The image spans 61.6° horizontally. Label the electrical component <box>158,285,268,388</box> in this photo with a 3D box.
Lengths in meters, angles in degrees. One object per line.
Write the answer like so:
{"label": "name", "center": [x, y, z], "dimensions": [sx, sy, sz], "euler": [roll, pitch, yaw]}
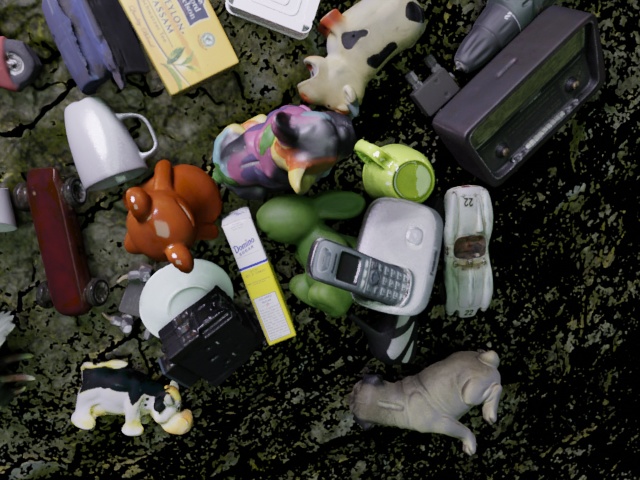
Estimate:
{"label": "electrical component", "center": [-0.154, 0.144, 0.746], "dimensions": [0.134, 0.058, 0.114], "euler": [-40, 135, 1]}

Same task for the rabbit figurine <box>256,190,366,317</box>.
{"label": "rabbit figurine", "center": [-0.001, -0.002, 0.729], "dimensions": [0.159, 0.121, 0.170], "euler": [-46, 107, -4]}

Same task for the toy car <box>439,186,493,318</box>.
{"label": "toy car", "center": [0.218, 0.020, 0.799], "dimensions": [0.073, 0.056, 0.201], "euler": [-6, 102, -7]}

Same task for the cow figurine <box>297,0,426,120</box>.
{"label": "cow figurine", "center": [0.053, -0.246, 0.709], "dimensions": [0.195, 0.085, 0.127], "euler": [-37, 98, 0]}

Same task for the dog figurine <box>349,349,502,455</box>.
{"label": "dog figurine", "center": [0.154, 0.217, 0.800], "dimensions": [0.190, 0.121, 0.172], "euler": [18, 97, -10]}

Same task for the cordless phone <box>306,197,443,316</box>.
{"label": "cordless phone", "center": [0.060, 0.007, 0.654], "dimensions": [0.184, 0.089, 0.146], "euler": [22, 77, -39]}

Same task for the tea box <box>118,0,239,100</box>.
{"label": "tea box", "center": [-0.184, -0.273, 0.668], "dimensions": [0.098, 0.068, 0.169], "euler": [-31, 104, -8]}

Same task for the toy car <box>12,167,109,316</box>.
{"label": "toy car", "center": [-0.342, 0.004, 0.715], "dimensions": [0.089, 0.053, 0.202], "euler": [-5, 102, 13]}

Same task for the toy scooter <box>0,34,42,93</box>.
{"label": "toy scooter", "center": [-0.441, -0.245, 0.639], "dimensions": [0.135, 0.075, 0.183], "euler": [-30, 109, 0]}

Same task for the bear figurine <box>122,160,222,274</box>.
{"label": "bear figurine", "center": [-0.189, -0.019, 0.647], "dimensions": [0.132, 0.196, 0.120], "euler": [-32, 108, 18]}

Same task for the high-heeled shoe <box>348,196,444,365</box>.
{"label": "high-heeled shoe", "center": [0.144, 0.069, 0.794], "dimensions": [0.145, 0.086, 0.248], "euler": [35, 93, -25]}

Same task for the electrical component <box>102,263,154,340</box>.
{"label": "electrical component", "center": [-0.251, 0.086, 0.749], "dimensions": [0.078, 0.045, 0.102], "euler": [27, 97, -12]}

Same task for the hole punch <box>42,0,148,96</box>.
{"label": "hole punch", "center": [-0.281, -0.238, 0.646], "dimensions": [0.092, 0.116, 0.142], "euler": [-18, 103, 4]}

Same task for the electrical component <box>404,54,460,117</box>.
{"label": "electrical component", "center": [0.164, -0.210, 0.761], "dimensions": [0.063, 0.021, 0.094], "euler": [-41, 104, 1]}

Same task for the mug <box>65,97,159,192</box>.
{"label": "mug", "center": [-0.269, -0.129, 0.685], "dimensions": [0.110, 0.081, 0.107], "euler": [-24, 95, 2]}

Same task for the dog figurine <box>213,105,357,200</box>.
{"label": "dog figurine", "center": [-0.053, -0.102, 0.641], "dimensions": [0.192, 0.219, 0.108], "euler": [-16, 101, 4]}

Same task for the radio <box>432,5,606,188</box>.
{"label": "radio", "center": [0.275, -0.189, 0.732], "dimensions": [0.229, 0.073, 0.131], "euler": [-43, 133, 3]}

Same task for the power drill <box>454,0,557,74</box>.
{"label": "power drill", "center": [0.237, -0.359, 0.687], "dimensions": [0.232, 0.086, 0.207], "euler": [-39, 122, -4]}

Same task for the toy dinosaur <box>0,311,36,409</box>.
{"label": "toy dinosaur", "center": [-0.518, 0.063, 0.675], "dimensions": [0.192, 0.131, 0.404], "euler": [-25, 100, -15]}

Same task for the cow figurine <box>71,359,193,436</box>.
{"label": "cow figurine", "center": [-0.260, 0.223, 0.769], "dimensions": [0.167, 0.068, 0.098], "euler": [12, 94, -12]}
